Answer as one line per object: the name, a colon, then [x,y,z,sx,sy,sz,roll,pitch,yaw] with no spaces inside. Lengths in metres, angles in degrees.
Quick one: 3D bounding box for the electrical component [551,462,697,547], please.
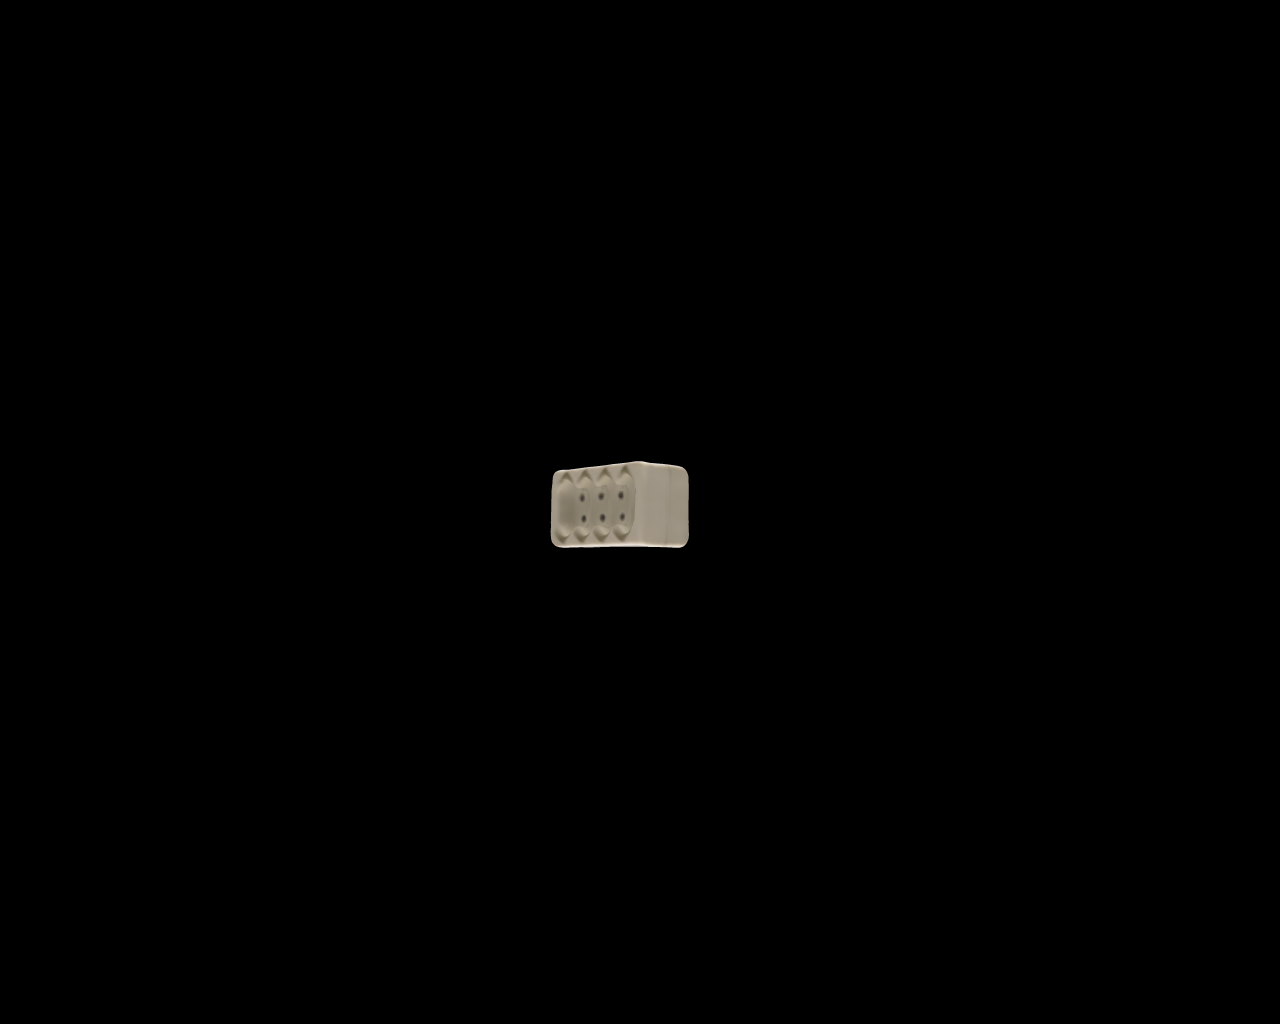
electrical component: [0.001,-0.003,0.650,0.076,0.047,0.083,2,-3,-43]
